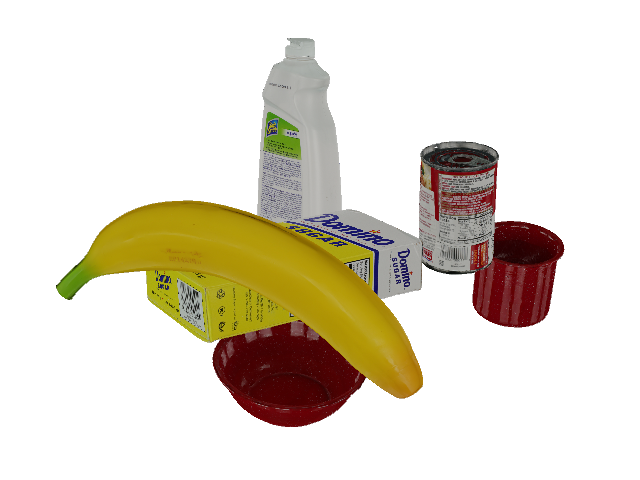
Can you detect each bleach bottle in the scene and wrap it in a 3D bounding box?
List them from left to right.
[{"bbox_3d":[-0.019,-0.086,1.135,0.103,0.251,0.067,16,22,37],"label":"bleach bottle"}]

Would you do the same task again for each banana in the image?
[{"bbox_3d":[-0.035,0.021,0.553,0.198,0.070,0.037,16,11,9],"label":"banana"}]

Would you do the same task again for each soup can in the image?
[{"bbox_3d":[0.122,-0.029,0.947,0.068,0.102,0.068,-2,25,1],"label":"soup can"}]

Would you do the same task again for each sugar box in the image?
[{"bbox_3d":[-0.024,0.020,0.752,0.175,0.048,0.093,-15,25,-31],"label":"sugar box"}]

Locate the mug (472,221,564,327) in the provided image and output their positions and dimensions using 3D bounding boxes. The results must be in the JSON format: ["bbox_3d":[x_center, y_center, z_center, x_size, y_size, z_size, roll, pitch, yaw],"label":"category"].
[{"bbox_3d":[0.200,0.031,1.125,0.093,0.081,0.117,-5,31,-10],"label":"mug"}]

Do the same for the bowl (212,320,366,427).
[{"bbox_3d":[-0.031,0.144,1.113,0.162,0.055,0.162,2,31,-2],"label":"bowl"}]
